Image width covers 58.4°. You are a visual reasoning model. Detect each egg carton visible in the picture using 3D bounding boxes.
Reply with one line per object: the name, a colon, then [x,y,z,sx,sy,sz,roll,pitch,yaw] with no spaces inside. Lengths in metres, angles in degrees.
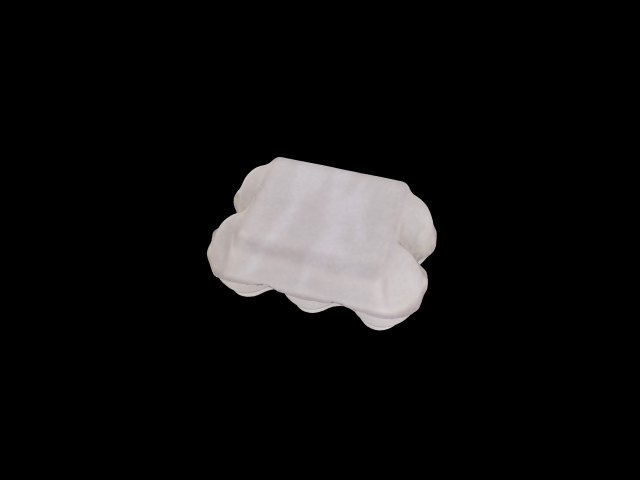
egg carton: [0.004,0.001,0.400,0.150,0.069,0.107,12,50,10]
